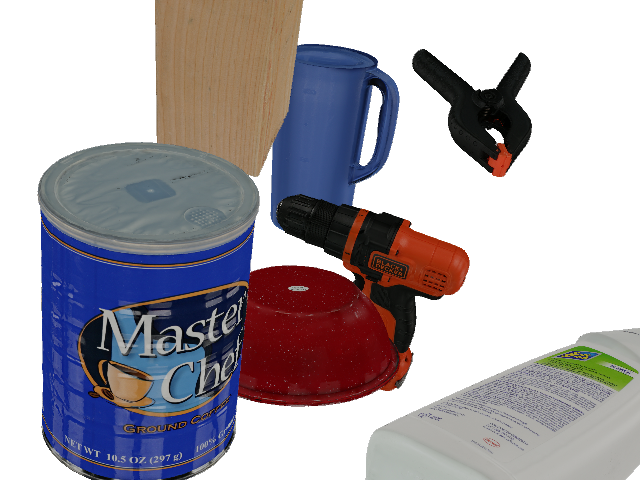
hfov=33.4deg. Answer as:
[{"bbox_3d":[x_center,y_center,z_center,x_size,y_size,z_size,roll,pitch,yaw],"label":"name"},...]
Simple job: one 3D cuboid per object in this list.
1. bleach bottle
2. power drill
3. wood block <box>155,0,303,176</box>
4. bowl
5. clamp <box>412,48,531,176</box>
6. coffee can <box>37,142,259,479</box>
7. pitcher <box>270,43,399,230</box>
[{"bbox_3d":[0.145,0.103,0.601,0.250,0.068,0.103,-17,27,-39],"label":"bleach bottle"},{"bbox_3d":[0.035,0.050,1.021,0.184,0.188,0.057,21,44,10],"label":"power drill"},{"bbox_3d":[-0.069,-0.156,0.811,0.091,0.090,0.206,18,-37,5],"label":"wood block"},{"bbox_3d":[-0.018,0.061,0.796,0.162,0.055,0.162,3,21,-1],"label":"bowl"},{"bbox_3d":[0.148,-0.131,1.029,0.120,0.039,0.171,2,44,3],"label":"clamp"},{"bbox_3d":[-0.087,0.035,0.532,0.102,0.140,0.103,6,29,-3],"label":"coffee can"},{"bbox_3d":[0.006,-0.129,1.403,0.144,0.243,0.149,-2,23,-18],"label":"pitcher"}]
